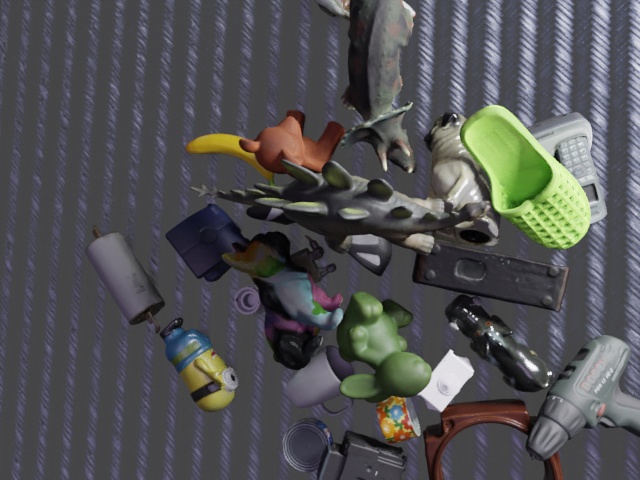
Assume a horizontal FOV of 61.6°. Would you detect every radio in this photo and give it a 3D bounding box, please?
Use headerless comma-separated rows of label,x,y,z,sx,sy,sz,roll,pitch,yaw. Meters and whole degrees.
radio,0.261,0.051,0.844,0.230,0.131,0.073,10,91,14

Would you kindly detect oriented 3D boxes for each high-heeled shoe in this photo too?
high-heeled shoe,-0.002,-0.003,0.931,0.249,0.086,0.145,-4,82,6

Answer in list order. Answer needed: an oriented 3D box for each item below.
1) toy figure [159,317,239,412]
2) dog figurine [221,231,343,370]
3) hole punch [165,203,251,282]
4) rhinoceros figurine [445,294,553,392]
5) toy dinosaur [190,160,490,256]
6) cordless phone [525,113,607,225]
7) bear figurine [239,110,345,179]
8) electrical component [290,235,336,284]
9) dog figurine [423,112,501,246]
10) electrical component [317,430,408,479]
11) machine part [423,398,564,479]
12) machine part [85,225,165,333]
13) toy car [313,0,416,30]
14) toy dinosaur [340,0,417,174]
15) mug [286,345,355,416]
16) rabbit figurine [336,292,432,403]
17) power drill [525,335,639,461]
toy figure,-0.222,0.227,0.976,0.180,0.082,0.089,46,109,7
dog figurine,-0.077,0.093,0.904,0.219,0.108,0.191,35,108,-3
hole punch,-0.203,0.004,0.982,0.116,0.092,0.142,-42,75,4
rhinoceros figurine,0.275,0.165,0.846,0.190,0.112,0.073,45,99,4
toy dinosaur,0.012,-0.053,0.799,0.472,0.198,0.105,2,74,35
cordless phone,0.370,-0.098,0.863,0.147,0.089,0.184,-21,101,11
bear figurine,-0.045,-0.166,0.898,0.120,0.195,0.132,20,90,17
electrical component,-0.032,0.042,0.962,0.102,0.045,0.078,-30,109,13
dog figurine,0.243,-0.101,0.887,0.121,0.172,0.190,-9,54,49
electrical component,0.065,0.387,0.891,0.134,0.058,0.114,17,89,-5
machine part,0.273,0.362,0.847,0.202,0.087,0.201,-9,85,14
machine part,-0.370,0.072,1.020,0.079,0.079,0.243,-38,78,9
toy car,0.074,-0.416,0.956,0.202,0.056,0.073,33,95,14
toy dinosaur,0.093,-0.298,0.847,0.131,0.192,0.404,-2,116,2
mug,0.003,0.252,0.926,0.107,0.081,0.109,-34,86,21
rabbit figurine,0.095,0.187,0.851,0.159,0.121,0.170,-53,43,9
power drill,0.431,0.273,0.790,0.207,0.086,0.232,33,67,11
